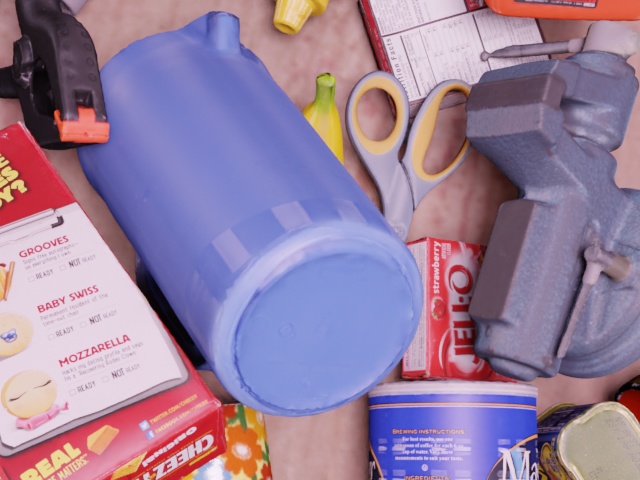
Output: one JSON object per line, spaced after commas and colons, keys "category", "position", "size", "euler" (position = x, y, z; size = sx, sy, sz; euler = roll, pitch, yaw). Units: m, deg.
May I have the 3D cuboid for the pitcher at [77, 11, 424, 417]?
{"category": "pitcher", "position": [-0.046, -0.006, 0.586], "size": [0.145, 0.149, 0.243], "euler": [-32, 38, -5]}

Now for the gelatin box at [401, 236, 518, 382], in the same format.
{"category": "gelatin box", "position": [0.090, 0.047, 0.679], "size": [0.073, 0.030, 0.089], "euler": [8, 76, -29]}

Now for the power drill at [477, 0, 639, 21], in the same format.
{"category": "power drill", "position": [0.166, -0.210, 0.693], "size": [0.184, 0.057, 0.187], "euler": [1, 40, 1]}

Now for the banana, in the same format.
{"category": "banana", "position": [-0.003, -0.002, 0.677], "size": [0.037, 0.069, 0.198], "euler": [-2, 86, 6]}

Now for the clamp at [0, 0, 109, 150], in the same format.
{"category": "clamp", "position": [-0.163, -0.116, 0.632], "size": [0.039, 0.172, 0.120], "euler": [-10, 122, -32]}

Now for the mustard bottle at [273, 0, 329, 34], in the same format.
{"category": "mustard bottle", "position": [0.010, -0.226, 0.719], "size": [0.096, 0.058, 0.191], "euler": [30, 76, -38]}

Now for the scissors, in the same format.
{"category": "scissors", "position": [0.034, -0.021, 0.690], "size": [0.096, 0.016, 0.202], "euler": [29, 88, -8]}

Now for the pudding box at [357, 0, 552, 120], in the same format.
{"category": "pudding box", "position": [0.091, -0.140, 0.727], "size": [0.113, 0.039, 0.090], "euler": [-16, 83, -4]}

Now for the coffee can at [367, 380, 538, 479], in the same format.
{"category": "coffee can", "position": [0.079, 0.157, 0.632], "size": [0.102, 0.103, 0.140], "euler": [1, 78, -4]}

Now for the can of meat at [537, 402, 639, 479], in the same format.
{"category": "can of meat", "position": [0.175, 0.148, 0.651], "size": [0.057, 0.084, 0.102], "euler": [-33, 83, -10]}

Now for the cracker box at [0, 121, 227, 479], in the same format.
{"category": "cracker box", "position": [-0.173, 0.061, 0.555], "size": [0.164, 0.072, 0.214], "euler": [-30, 62, -20]}
